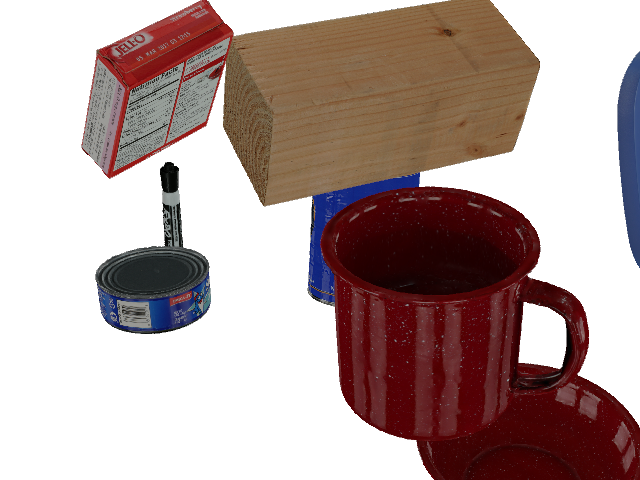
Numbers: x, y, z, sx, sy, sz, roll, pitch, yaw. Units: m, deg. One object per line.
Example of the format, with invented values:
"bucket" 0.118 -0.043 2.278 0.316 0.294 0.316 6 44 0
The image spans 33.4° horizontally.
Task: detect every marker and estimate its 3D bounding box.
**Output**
"marker" -0.150 -0.022 1.076 0.020 0.121 0.020 0 29 0

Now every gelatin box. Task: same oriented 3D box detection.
"gelatin box" -0.091 -0.083 0.585 0.073 0.030 0.089 -35 -15 -31

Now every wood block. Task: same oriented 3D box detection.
"wood block" 0.042 -0.105 0.779 0.205 0.091 0.090 -13 -39 -19

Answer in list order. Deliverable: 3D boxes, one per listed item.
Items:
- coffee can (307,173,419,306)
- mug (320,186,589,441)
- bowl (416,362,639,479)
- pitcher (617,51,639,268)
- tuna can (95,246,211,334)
"coffee can" 0.041 -0.016 1.016 0.103 0.140 0.103 2 16 -1
"mug" 0.059 0.035 0.469 0.117 0.081 0.093 10 34 20
"bowl" 0.149 0.161 0.771 0.162 0.055 0.162 -1 35 0
"pitcher" 0.248 -0.021 0.606 0.149 0.243 0.145 -1 22 16
"tuna can" -0.126 0.037 0.812 0.086 0.034 0.086 -2 25 1
